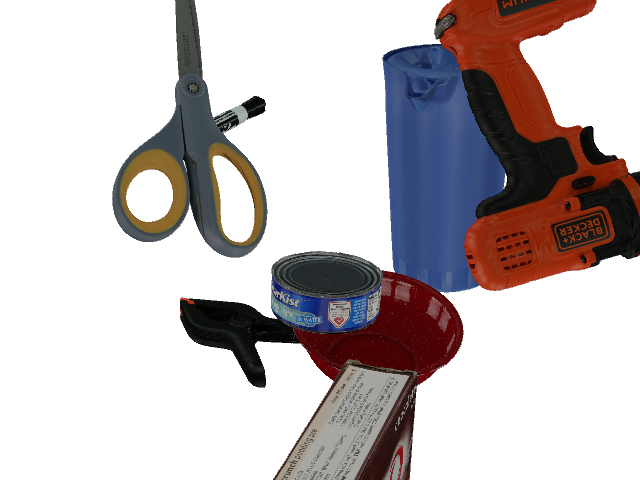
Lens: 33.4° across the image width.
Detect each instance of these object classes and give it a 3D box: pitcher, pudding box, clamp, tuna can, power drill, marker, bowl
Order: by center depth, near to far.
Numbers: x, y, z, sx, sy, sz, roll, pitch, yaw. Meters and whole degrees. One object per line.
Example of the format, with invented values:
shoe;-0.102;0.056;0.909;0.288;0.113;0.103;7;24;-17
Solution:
pudding box;0.009;0.119;0.463;0.039;0.090;0.113;10;29;15
power drill;0.162;-0.077;0.669;0.184;0.187;0.057;-17;-2;-5
tuna can;0.004;0.039;0.821;0.086;0.034;0.086;3;21;-1
bowl;0.051;0.095;1.010;0.162;0.055;0.162;3;35;-3
marker;-0.098;-0.112;1.034;0.120;0.020;0.020;-34;21;-36
pitcher;0.135;-0.079;1.105;0.149;0.243;0.145;-7;24;-15
clamp;-0.092;0.110;1.238;0.210;0.036;0.164;14;22;29

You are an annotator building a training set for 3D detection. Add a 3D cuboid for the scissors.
scissors;-0.092;-0.078;0.626;0.096;0.202;0.016;-13;-21;-25
